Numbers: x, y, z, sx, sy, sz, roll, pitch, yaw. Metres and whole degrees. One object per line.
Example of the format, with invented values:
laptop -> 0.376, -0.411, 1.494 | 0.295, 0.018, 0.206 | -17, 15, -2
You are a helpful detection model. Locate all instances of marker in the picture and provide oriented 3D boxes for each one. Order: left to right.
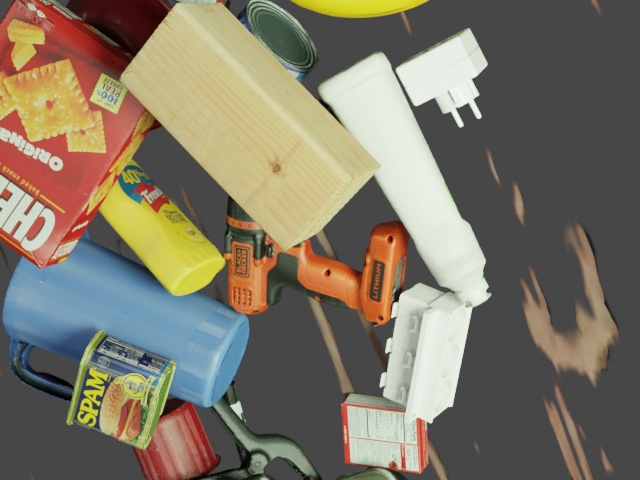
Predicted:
marker -> -0.092, 0.212, 1.207 | 0.020, 0.020, 0.121 | -6, 108, 24

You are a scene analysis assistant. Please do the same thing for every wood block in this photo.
wood block -> -0.060, -0.101, 0.919 | 0.206, 0.090, 0.091 | 46, 113, 6

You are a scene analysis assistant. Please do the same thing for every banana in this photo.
banana -> 0.049, -0.236, 0.964 | 0.198, 0.037, 0.069 | -11, 87, 24

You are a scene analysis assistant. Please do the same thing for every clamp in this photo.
clamp -> -0.075, 0.235, 1.175 | 0.171, 0.039, 0.120 | 13, 84, -17

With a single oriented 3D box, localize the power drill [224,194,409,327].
power drill -> -0.007, 0.001, 1.069 | 0.188, 0.057, 0.184 | 12, 116, 20

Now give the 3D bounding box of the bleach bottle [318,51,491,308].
bleach bottle -> 0.088, -0.049, 0.983 | 0.068, 0.102, 0.251 | -28, 98, 9

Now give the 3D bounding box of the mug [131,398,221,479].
mug -> -0.175, 0.230, 1.217 | 0.117, 0.093, 0.081 | -6, 107, 62

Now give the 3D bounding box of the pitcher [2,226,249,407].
pitcher -> -0.208, 0.097, 1.143 | 0.243, 0.144, 0.149 | 22, 128, 9

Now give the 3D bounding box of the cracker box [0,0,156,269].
cracker box -> -0.265, -0.105, 1.021 | 0.164, 0.072, 0.214 | 36, 100, 2

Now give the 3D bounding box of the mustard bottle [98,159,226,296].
mustard bottle -> -0.185, -0.029, 1.100 | 0.192, 0.096, 0.058 | 46, 108, 11

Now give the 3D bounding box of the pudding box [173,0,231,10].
pudding box -> -0.133, -0.276, 1.017 | 0.113, 0.039, 0.090 | 21, 116, 11

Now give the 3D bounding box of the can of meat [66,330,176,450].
can of meat -> -0.199, 0.152, 1.071 | 0.084, 0.057, 0.102 | 21, 117, 2

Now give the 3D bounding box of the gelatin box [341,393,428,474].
gelatin box -> 0.069, 0.205, 1.134 | 0.089, 0.030, 0.073 | 3, 110, 21

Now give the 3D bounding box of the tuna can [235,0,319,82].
tuna can -> -0.044, -0.181, 0.993 | 0.086, 0.086, 0.034 | 48, 121, -2

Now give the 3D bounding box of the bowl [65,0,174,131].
bowl -> -0.210, -0.180, 1.077 | 0.162, 0.055, 0.162 | 8, 113, 19
